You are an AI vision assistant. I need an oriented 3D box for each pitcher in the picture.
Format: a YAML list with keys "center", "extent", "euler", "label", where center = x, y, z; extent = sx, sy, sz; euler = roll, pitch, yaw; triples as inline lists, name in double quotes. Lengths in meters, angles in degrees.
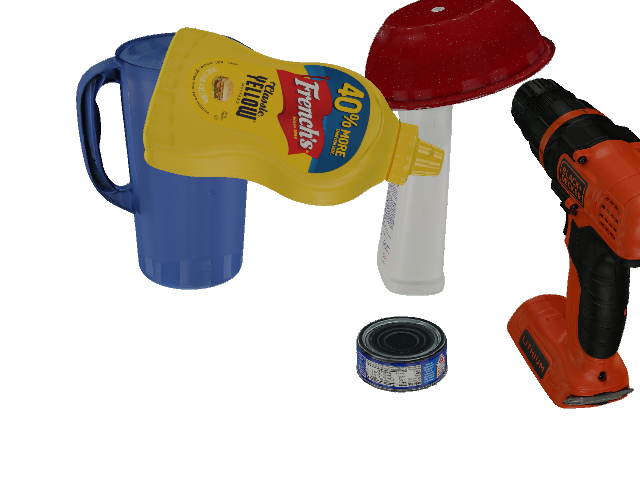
- center: [-0.142, -0.077, 1.060]
  extent: [0.149, 0.243, 0.144]
  euler: [12, 27, 20]
  label: "pitcher"

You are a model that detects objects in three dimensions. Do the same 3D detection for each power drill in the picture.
- center: [0.168, 0.003, 0.715]
  extent: [0.057, 0.188, 0.184]
  euler: [-8, 35, -11]
  label: "power drill"

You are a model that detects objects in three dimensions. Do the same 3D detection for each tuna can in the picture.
- center: [0.076, 0.105, 0.999]
  extent: [0.086, 0.034, 0.086]
  euler: [-3, 25, 1]
  label: "tuna can"

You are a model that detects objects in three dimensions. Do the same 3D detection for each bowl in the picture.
- center: [0.102, -0.160, 0.854]
  extent: [0.162, 0.055, 0.162]
  euler: [-14, 24, 6]
  label: "bowl"

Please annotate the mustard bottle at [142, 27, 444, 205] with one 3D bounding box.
- center: [-0.013, -0.073, 0.700]
  extent: [0.191, 0.096, 0.058]
  euler: [14, -26, -1]
  label: "mustard bottle"

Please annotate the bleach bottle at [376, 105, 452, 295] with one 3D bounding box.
- center: [0.105, -0.074, 1.121]
  extent: [0.068, 0.251, 0.102]
  euler: [0, 26, -8]
  label: "bleach bottle"
